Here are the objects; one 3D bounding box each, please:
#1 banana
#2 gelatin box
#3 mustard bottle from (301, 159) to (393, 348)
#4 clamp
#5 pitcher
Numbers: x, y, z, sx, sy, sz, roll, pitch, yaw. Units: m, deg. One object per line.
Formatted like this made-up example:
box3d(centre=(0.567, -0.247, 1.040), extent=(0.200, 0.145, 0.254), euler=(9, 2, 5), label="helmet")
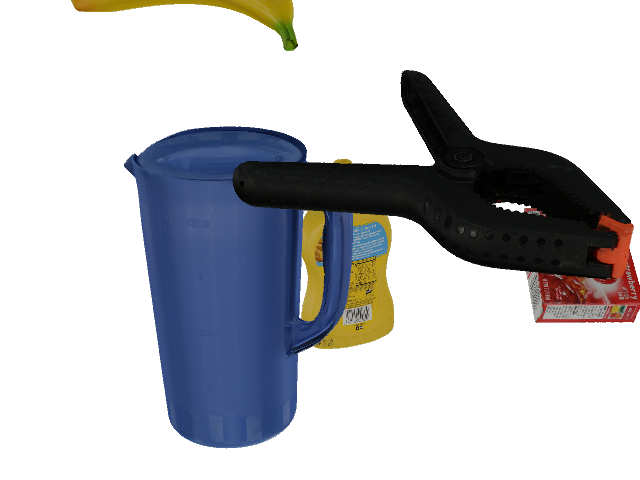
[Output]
box3d(centre=(-0.102, -0.199, 0.859), extent=(0.198, 0.069, 0.037), euler=(12, -41, 16), label="banana")
box3d(centre=(0.188, 0.017, 0.779), extent=(0.073, 0.089, 0.030), euler=(0, -37, -3), label="gelatin box")
box3d(centre=(0.026, 0.011, 1.087), extent=(0.096, 0.192, 0.058), euler=(-10, 22, -19), label="mustard bottle")
box3d(centre=(0.066, -0.028, 0.583), extent=(0.164, 0.036, 0.210), euler=(-29, 44, -31), label="clamp")
box3d(centre=(-0.065, 0.039, 0.846), extent=(0.144, 0.243, 0.149), euler=(-10, 24, -21), label="pitcher")
